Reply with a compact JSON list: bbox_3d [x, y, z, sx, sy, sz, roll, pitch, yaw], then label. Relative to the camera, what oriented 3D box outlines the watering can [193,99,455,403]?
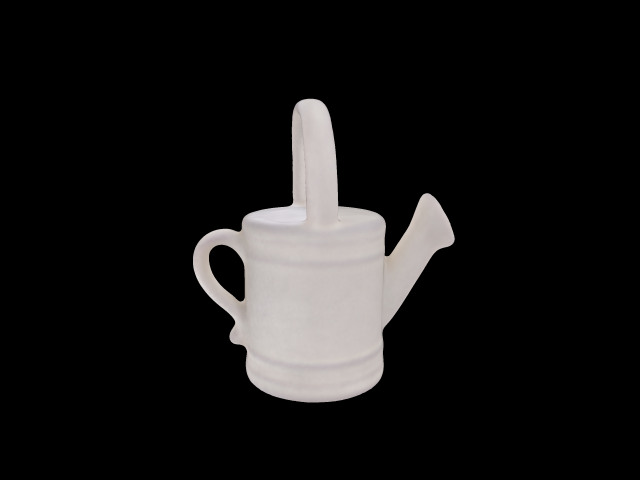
[{"bbox_3d":[0.003,0.001,0.402,0.173,0.194,0.100,-6,13,-28],"label":"watering can"}]
